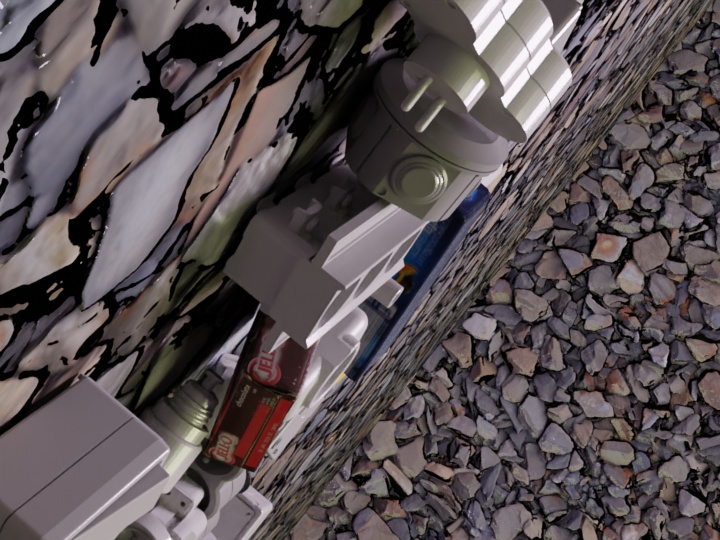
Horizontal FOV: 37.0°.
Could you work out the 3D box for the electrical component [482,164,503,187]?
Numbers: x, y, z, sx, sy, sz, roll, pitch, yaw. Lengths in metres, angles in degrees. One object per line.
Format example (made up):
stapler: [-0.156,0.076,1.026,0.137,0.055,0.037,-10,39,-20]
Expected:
electrical component: [0.097,-0.090,0.923,0.081,0.043,0.043,-42,167,-51]

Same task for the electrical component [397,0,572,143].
electrical component: [0.045,-0.096,0.487,0.073,0.052,0.138,-52,148,-5]

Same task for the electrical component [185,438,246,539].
electrical component: [-0.107,0.143,0.782,0.138,0.052,0.074,-57,170,28]

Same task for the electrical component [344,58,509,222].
electrical component: [0.034,-0.069,0.566,0.051,0.080,0.080,-51,173,32]

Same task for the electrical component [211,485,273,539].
electrical component: [-0.134,0.234,0.980,0.096,0.062,0.061,-52,171,-1]

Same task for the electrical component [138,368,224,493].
electrical component: [-0.106,0.090,0.613,0.078,0.040,0.040,-52,171,0]

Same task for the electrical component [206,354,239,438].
electrical component: [-0.086,0.083,0.694,0.046,0.040,0.040,-59,170,12]

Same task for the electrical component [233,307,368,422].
electrical component: [-0.041,0.057,0.751,0.095,0.059,0.053,-46,169,-36]

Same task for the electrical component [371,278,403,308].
electrical component: [0.000,0.000,0.722,0.048,0.062,0.048,-50,171,-11]

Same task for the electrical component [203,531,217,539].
electrical component: [-0.145,0.242,0.843,0.048,0.099,0.099,-19,148,-51]

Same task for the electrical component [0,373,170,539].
electrical component: [-0.126,0.096,0.463,0.096,0.061,0.061,-40,166,-53]

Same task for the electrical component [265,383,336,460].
electrical component: [-0.062,0.102,0.858,0.099,0.048,0.099,-50,171,-13]

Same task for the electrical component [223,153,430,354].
electrical component: [-0.015,-0.016,0.580,0.078,0.063,0.121,-57,170,32]

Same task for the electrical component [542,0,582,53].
electrical component: [0.073,-0.121,0.611,0.061,0.062,0.096,-49,171,-21]

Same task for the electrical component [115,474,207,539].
electrical component: [-0.144,0.180,0.727,0.078,0.058,0.057,-55,174,18]
